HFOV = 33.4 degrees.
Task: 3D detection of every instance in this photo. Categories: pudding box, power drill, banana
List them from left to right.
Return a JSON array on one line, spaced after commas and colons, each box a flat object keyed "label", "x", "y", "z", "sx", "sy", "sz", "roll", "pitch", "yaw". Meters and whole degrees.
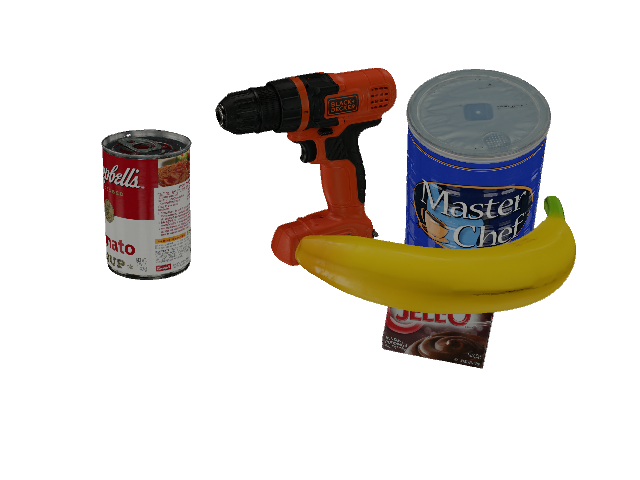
[{"label": "power drill", "x": -0.012, "y": -0.072, "z": 1.048, "sx": 0.184, "sy": 0.188, "sz": 0.057, "roll": -12, "pitch": 30, "yaw": -22}, {"label": "pudding box", "x": 0.128, "y": 0.080, "z": 1.142, "sx": 0.113, "sy": 0.090, "sz": 0.039, "roll": 10, "pitch": 23, "yaw": 6}, {"label": "banana", "x": 0.081, "y": 0.014, "z": 0.611, "sx": 0.197, "sy": 0.037, "sz": 0.070, "roll": -8, "pitch": 37, "yaw": -33}]

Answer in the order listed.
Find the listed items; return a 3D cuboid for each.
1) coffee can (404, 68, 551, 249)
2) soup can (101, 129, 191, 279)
[{"label": "coffee can", "x": 0.116, "y": -0.044, "z": 0.812, "sx": 0.103, "sy": 0.140, "sz": 0.103, "roll": -2, "pitch": 45, "yaw": 2}, {"label": "soup can", "x": -0.135, "y": -0.029, "z": 0.832, "sx": 0.068, "sy": 0.102, "sz": 0.068, "roll": 2, "pitch": 22, "yaw": -1}]
